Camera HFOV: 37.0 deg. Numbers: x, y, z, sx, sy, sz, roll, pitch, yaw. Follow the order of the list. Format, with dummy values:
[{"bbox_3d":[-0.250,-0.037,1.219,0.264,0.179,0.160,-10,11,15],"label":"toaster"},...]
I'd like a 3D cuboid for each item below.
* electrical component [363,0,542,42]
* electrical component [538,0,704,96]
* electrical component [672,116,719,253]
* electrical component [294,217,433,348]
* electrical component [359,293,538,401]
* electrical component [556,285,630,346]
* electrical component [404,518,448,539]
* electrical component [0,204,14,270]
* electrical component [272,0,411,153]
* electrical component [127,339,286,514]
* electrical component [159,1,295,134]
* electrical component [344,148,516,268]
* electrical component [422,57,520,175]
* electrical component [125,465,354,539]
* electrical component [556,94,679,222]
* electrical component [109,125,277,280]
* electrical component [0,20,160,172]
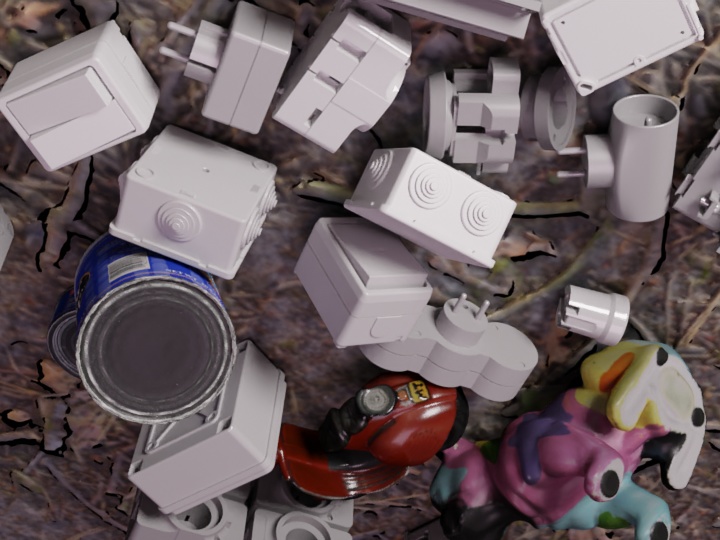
[{"bbox_3d":[0.043,-0.183,0.636,0.121,0.078,0.063,14,98,-9],"label":"electrical component"},{"bbox_3d":[0.162,-0.163,0.655,0.096,0.061,0.061,-24,124,20],"label":"electrical component"},{"bbox_3d":[0.265,-0.080,0.715,0.063,0.078,0.121,31,126,6],"label":"electrical component"},{"bbox_3d":[0.000,0.000,0.774,0.062,0.096,0.061,-3,135,-35],"label":"electrical component"},{"bbox_3d":[0.075,0.048,0.830,0.138,0.052,0.073,17,127,-12],"label":"electrical component"},{"bbox_3d":[0.178,0.034,0.825,0.046,0.040,0.040,15,128,-2],"label":"electrical component"},{"bbox_3d":[0.096,0.325,0.965,0.060,0.186,0.105,-32,121,24],"label":"electrical component"},{"bbox_3d":[-0.296,-0.018,0.752,0.057,0.113,0.078,-14,127,9],"label":"electrical component"},{"bbox_3d":[-0.008,-0.127,0.696,0.056,0.050,0.089,29,124,-19],"label":"electrical component"},{"bbox_3d":[-0.121,0.126,0.864,0.109,0.108,0.056,-27,120,21],"label":"electrical component"},{"bbox_3d":[-0.090,-0.136,0.692,0.077,0.047,0.065,18,127,-13],"label":"electrical component"},{"bbox_3d":[0.048,-0.044,0.732,0.100,0.100,0.048,26,87,-18],"label":"electrical component"},{"bbox_3d":[0.072,-0.101,0.709,0.057,0.058,0.078,1,129,-2],"label":"electrical component"},{"bbox_3d":[-0.101,0.215,0.935,0.186,0.105,0.060,18,127,-13],"label":"electrical component"},{"bbox_3d":[0.174,-0.075,0.736,0.079,0.043,0.077,-3,128,5],"label":"electrical component"},{"bbox_3d":[-0.110,-0.049,0.729,0.100,0.099,0.048,21,123,-1],"label":"electrical component"},{"bbox_3d":[-0.191,-0.109,0.708,0.096,0.061,0.061,-19,125,16],"label":"electrical component"}]
